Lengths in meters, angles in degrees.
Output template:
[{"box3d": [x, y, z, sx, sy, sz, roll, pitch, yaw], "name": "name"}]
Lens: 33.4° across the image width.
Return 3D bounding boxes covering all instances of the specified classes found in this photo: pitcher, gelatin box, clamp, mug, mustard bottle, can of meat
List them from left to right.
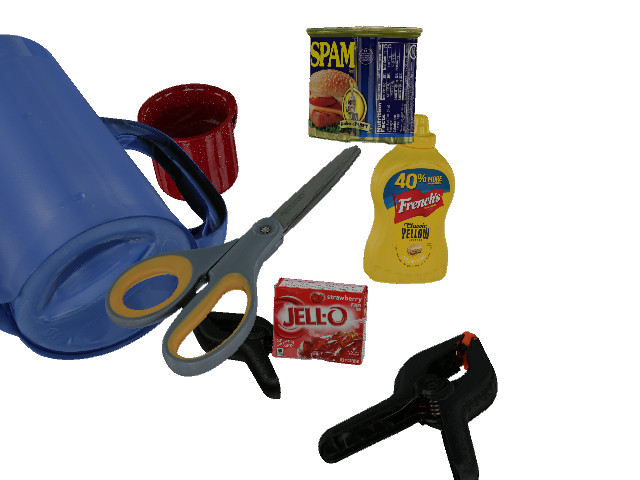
[{"box3d": [-0.189, -0.045, 0.780, 0.149, 0.145, 0.243, 25, 23, -53], "name": "pitcher"}, {"box3d": [-0.118, -0.099, 1.036, 0.093, 0.081, 0.117, 17, 47, 23], "name": "mug"}, {"box3d": [-0.077, 0.124, 1.244, 0.210, 0.036, 0.164, 13, 21, 29], "name": "clamp"}, {"box3d": [-0.001, 0.078, 1.023, 0.089, 0.073, 0.030, 5, 15, 9], "name": "gelatin box"}, {"box3d": [0.030, -0.117, 0.804, 0.057, 0.084, 0.102, -4, 11, -28], "name": "can of meat"}, {"box3d": [0.104, -0.048, 1.216, 0.096, 0.192, 0.058, 0, 17, -13], "name": "mustard bottle"}, {"box3d": [0.091, 0.127, 0.798, 0.120, 0.039, 0.171, 19, 40, 32], "name": "clamp"}]

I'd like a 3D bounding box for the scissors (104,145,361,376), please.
[{"box3d": [-0.053, -0.001, 0.631, 0.096, 0.016, 0.201, 12, 46, 17], "name": "scissors"}]
